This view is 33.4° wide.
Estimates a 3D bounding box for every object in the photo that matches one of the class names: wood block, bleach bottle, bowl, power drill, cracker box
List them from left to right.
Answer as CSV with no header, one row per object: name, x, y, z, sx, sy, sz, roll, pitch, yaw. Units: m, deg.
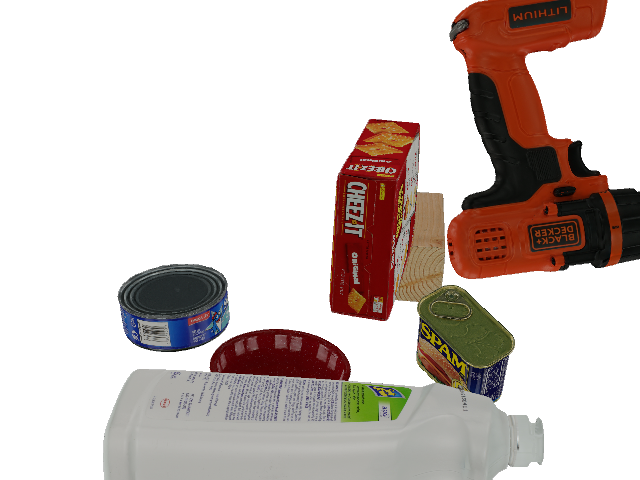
bowl,-0.047,0.165,1.231,0.162,0.055,0.162,2,26,-1
bleach bottle,0.006,0.121,0.633,0.251,0.068,0.102,1,20,2
cracker box,0.064,-0.030,1.205,0.072,0.164,0.213,6,23,10
wood block,0.138,0.005,1.603,0.091,0.090,0.206,4,25,4
power drill,0.168,-0.073,0.720,0.184,0.187,0.057,-8,-1,-3

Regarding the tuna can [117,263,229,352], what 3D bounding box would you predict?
tuna can,-0.115,0.052,0.841,0.086,0.034,0.086,-3,26,1

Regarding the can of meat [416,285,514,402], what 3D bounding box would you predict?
can of meat,0.140,0.109,1.058,0.057,0.084,0.102,-28,53,-23
